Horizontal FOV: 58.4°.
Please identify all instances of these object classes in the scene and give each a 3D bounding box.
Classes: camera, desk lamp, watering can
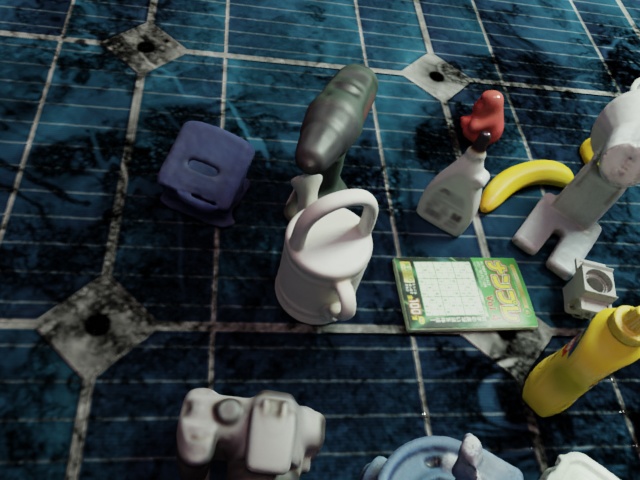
[{"bbox_3d":[-0.069,0.217,0.538,0.143,0.101,0.137,9,54,-6],"label":"camera"},{"bbox_3d":[0.390,-0.082,0.779,0.117,0.213,0.204,36,56,14],"label":"desk lamp"},{"bbox_3d":[0.004,0.003,0.648,0.101,0.194,0.172,-31,66,-29],"label":"watering can"}]

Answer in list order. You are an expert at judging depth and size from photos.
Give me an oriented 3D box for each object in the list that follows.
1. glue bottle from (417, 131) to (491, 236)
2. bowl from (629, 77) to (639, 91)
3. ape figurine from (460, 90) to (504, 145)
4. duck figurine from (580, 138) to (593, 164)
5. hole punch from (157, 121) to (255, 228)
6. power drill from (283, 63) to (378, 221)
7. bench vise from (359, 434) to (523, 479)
[{"bbox_3d":[0.188,-0.079,0.759,0.078,0.173,0.037,32,55,12],"label":"glue bottle"},{"bbox_3d":[0.604,-0.209,1.002,0.167,0.075,0.167,6,54,-8],"label":"bowl"},{"bbox_3d":[0.263,-0.200,0.912,0.076,0.092,0.078,41,57,17],"label":"ape figurine"},{"bbox_3d":[0.484,-0.148,0.926,0.078,0.086,0.104,-21,62,-24],"label":"duck figurine"},{"bbox_3d":[-0.146,-0.085,0.742,0.108,0.091,0.101,22,54,4],"label":"hole punch"},{"bbox_3d":[0.010,-0.107,0.718,0.075,0.208,0.230,20,53,3],"label":"power drill"},{"bbox_3d":[0.147,0.236,0.497,0.207,0.220,0.121,19,53,2],"label":"bench vise"}]
